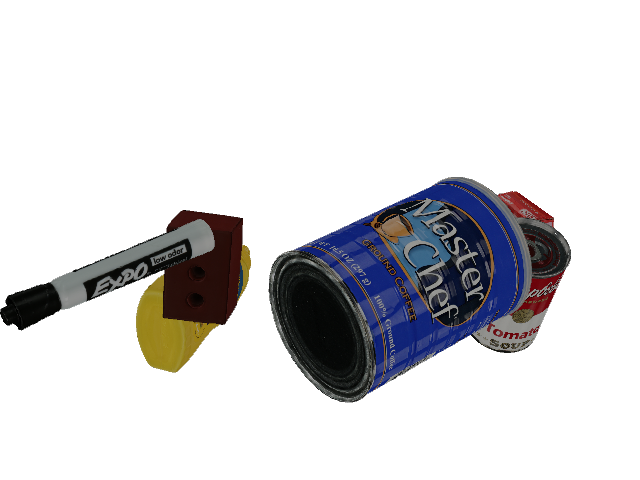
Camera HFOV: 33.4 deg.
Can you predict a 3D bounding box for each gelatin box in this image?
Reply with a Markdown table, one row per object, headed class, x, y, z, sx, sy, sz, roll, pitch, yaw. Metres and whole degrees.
| class | x | y | z | sx | sy | sz | roll | pitch | yaw |
| --- | --- | --- | --- | --- | --- | --- | --- | --- | --- |
| gelatin box | 0.213 | 0.002 | 1.122 | 0.030 | 0.089 | 0.073 | -14 | 30 | -16 |

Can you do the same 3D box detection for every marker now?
| class | x | y | z | sx | sy | sz | roll | pitch | yaw |
| --- | --- | --- | --- | --- | --- | --- | --- | --- | --- |
| marker | -0.111 | 0.017 | 0.563 | 0.120 | 0.020 | 0.020 | -24 | 12 | -30 |

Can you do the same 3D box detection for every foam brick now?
| class | x | y | z | sx | sy | sz | roll | pitch | yaw |
| --- | --- | --- | --- | --- | --- | --- | --- | --- | --- |
| foam brick | -0.093 | 0.021 | 0.852 | 0.053 | 0.078 | 0.051 | 6 | 14 | 6 |

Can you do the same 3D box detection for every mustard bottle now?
| class | x | y | z | sx | sy | sz | roll | pitch | yaw |
| --- | --- | --- | --- | --- | --- | --- | --- | --- | --- |
| mustard bottle | -0.124 | 0.053 | 1.135 | 0.058 | 0.096 | 0.191 | 10 | 29 | 20 |

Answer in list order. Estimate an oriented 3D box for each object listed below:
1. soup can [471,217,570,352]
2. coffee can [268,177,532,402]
| class | x | y | z | sx | sy | sz | roll | pitch | yaw |
| --- | --- | --- | --- | --- | --- | --- | --- | --- | --- |
| soup can | 0.166 | 0.039 | 0.914 | 0.068 | 0.068 | 0.102 | 0 | -44 | -11 |
| coffee can | 0.052 | 0.029 | 0.694 | 0.140 | 0.103 | 0.103 | -25 | 13 | -31 |
